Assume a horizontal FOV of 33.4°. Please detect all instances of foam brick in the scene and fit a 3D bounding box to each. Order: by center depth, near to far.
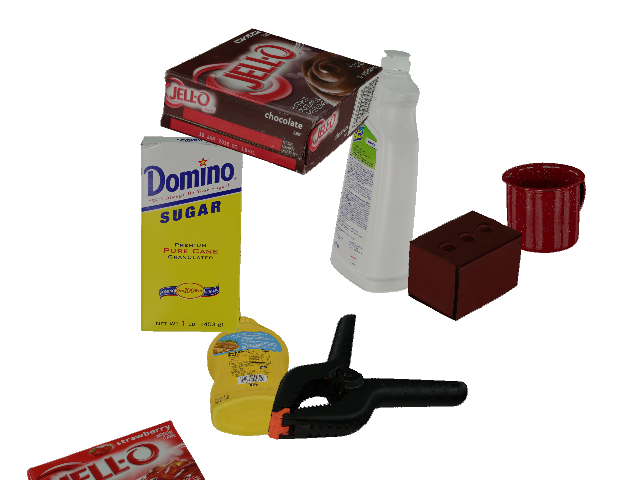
[{"bbox_3d":[0.114,0.019,0.842,0.078,0.051,0.053,-25,38,-36],"label":"foam brick"}]

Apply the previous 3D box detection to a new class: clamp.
[{"bbox_3d":[0.035,0.147,1.041,0.165,0.036,0.209,25,31,28],"label":"clamp"}]

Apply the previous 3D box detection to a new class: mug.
[{"bbox_3d":[0.266,-0.041,1.239,0.117,0.081,0.093,-22,28,-36],"label":"mug"}]

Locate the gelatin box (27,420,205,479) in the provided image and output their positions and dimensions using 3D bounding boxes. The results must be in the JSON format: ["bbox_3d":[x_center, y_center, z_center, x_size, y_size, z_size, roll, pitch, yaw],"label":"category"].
[{"bbox_3d":[-0.112,0.143,0.596,0.089,0.030,0.073,-16,28,-20],"label":"gelatin box"}]

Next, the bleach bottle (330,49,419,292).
[{"bbox_3d":[0.069,-0.077,1.154,0.068,0.251,0.103,-4,23,-30],"label":"bleach bottle"}]

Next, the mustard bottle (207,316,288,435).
[{"bbox_3d":[-0.084,0.147,1.244,0.096,0.058,0.191,-4,30,-6],"label":"mustard bottle"}]

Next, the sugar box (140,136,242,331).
[{"bbox_3d":[-0.118,-0.006,0.980,0.093,0.176,0.048,0,14,-5],"label":"sugar box"}]

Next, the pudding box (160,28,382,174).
[{"bbox_3d":[-0.026,-0.083,0.612,0.090,0.039,0.113,20,27,14],"label":"pudding box"}]
